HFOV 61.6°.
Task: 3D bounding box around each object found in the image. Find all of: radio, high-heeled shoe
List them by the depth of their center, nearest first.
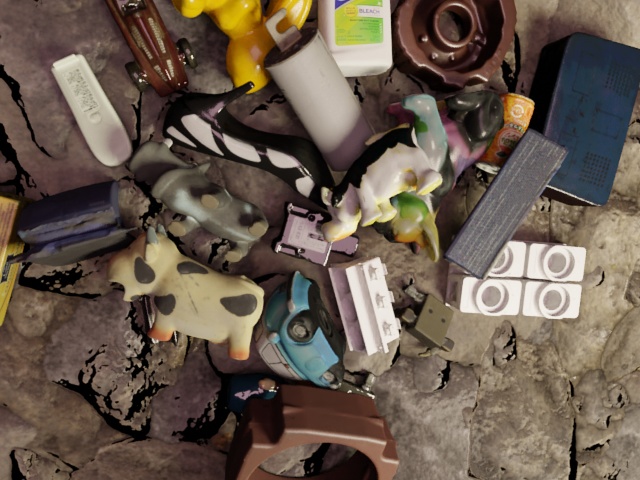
[{"bbox_3d":[-0.086,-0.097,0.707,0.145,0.086,0.248,-27,119,24],"label":"high-heeled shoe"},{"bbox_3d":[0.369,-0.171,0.778,0.131,0.073,0.229,14,91,-11],"label":"radio"}]

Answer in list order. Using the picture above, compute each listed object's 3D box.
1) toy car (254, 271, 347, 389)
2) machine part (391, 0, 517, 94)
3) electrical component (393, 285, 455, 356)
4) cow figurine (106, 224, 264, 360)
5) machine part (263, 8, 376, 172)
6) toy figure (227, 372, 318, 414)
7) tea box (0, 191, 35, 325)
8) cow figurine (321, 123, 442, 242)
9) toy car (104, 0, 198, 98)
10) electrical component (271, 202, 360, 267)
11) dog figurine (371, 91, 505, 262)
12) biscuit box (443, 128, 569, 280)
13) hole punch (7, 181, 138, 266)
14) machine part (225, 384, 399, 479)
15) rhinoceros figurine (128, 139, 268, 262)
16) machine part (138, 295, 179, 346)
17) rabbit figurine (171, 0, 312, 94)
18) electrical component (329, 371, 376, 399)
[{"bbox_3d":[-0.032,0.130,0.719,0.103,0.109,0.161,-21,114,14],"label":"toy car"},{"bbox_3d":[0.179,-0.292,0.738,0.179,0.056,0.179,-1,95,-12],"label":"machine part"},{"bbox_3d":[0.149,0.122,0.777,0.102,0.045,0.078,31,61,-14],"label":"electrical component"},{"bbox_3d":[-0.164,0.058,0.655,0.195,0.085,0.127,17,93,-4],"label":"cow figurine"},{"bbox_3d":[0.005,-0.171,0.674,0.079,0.079,0.243,-41,126,-5],"label":"machine part"},{"bbox_3d":[-0.048,0.214,0.736,0.154,0.064,0.058,9,69,-13],"label":"toy figure"},{"bbox_3d":[-0.420,0.020,0.643,0.098,0.068,0.169,17,90,-13],"label":"tea box"},{"bbox_3d":[0.058,-0.067,0.661,0.167,0.068,0.098,-31,83,23],"label":"cow figurine"},{"bbox_3d":[-0.227,-0.278,0.664,0.089,0.053,0.202,-27,98,-11],"label":"toy car"},{"bbox_3d":[-0.002,-0.002,0.733,0.119,0.048,0.074,20,92,-10],"label":"electrical component"},{"bbox_3d":[0.159,-0.085,0.730,0.192,0.108,0.219,-6,100,-13],"label":"dog figurine"},{"bbox_3d":[0.243,-0.045,0.709,0.063,0.059,0.202,34,93,12],"label":"biscuit box"},{"bbox_3d":[-0.292,-0.024,0.645,0.142,0.116,0.092,-14,89,-10],"label":"hole punch"},{"bbox_3d":[-0.015,0.290,0.704,0.201,0.087,0.200,12,117,-17],"label":"machine part"},{"bbox_3d":[-0.147,-0.054,0.672,0.190,0.112,0.073,33,117,-24],"label":"rhinoceros figurine"},{"bbox_3d":[-0.167,0.092,0.715,0.139,0.039,0.084,-12,89,-8],"label":"machine part"},{"bbox_3d":[-0.096,-0.276,0.673,0.162,0.122,0.173,-26,114,-17],"label":"rabbit figurine"},{"bbox_3d":[0.042,0.227,0.774,0.063,0.021,0.094,27,90,-11],"label":"electrical component"}]
